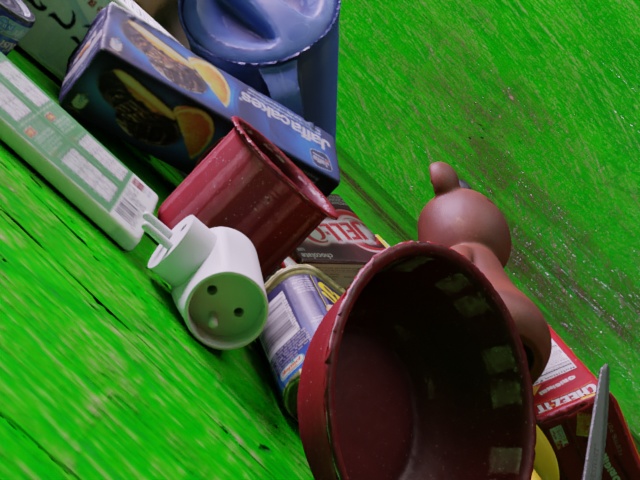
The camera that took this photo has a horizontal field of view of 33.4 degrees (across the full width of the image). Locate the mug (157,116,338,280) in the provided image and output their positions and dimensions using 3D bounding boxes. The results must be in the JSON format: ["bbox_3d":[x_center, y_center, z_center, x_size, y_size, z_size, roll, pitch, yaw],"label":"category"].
[{"bbox_3d":[-0.054,-0.025,0.691,0.093,0.081,0.117,37,11,-44],"label":"mug"}]

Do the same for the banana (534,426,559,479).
[{"bbox_3d":[0.105,0.131,0.733,0.197,0.069,0.037,41,-23,-20],"label":"banana"}]

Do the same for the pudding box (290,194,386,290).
[{"bbox_3d":[-0.006,0.001,0.842,0.113,0.039,0.090,0,39,-44],"label":"pudding box"}]

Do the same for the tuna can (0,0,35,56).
[{"bbox_3d":[-0.225,-0.157,0.682,0.086,0.034,0.086,44,7,-7],"label":"tuna can"}]

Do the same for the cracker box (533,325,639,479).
[{"bbox_3d":[0.224,0.175,0.945,0.214,0.072,0.164,-107,172,-77],"label":"cracker box"}]

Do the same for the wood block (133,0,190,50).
[{"bbox_3d":[-0.157,-0.224,0.922,0.091,0.090,0.206,34,-12,6],"label":"wood block"}]

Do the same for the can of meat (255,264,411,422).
[{"bbox_3d":[0.011,0.074,0.610,0.102,0.057,0.084,39,12,-33],"label":"can of meat"}]

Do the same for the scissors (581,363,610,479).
[{"bbox_3d":[0.123,0.146,0.548,0.096,0.016,0.201,20,57,-29],"label":"scissors"}]

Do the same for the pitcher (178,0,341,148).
[{"bbox_3d":[-0.041,-0.132,0.956,0.145,0.149,0.243,25,-24,16],"label":"pitcher"}]

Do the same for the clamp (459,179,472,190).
[{"bbox_3d":[0.094,0.052,1.019,0.036,0.164,0.210,64,9,-61],"label":"clamp"}]

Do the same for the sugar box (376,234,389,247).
[{"bbox_3d":[0.110,0.078,1.128,0.176,0.048,0.093,49,0,17],"label":"sugar box"}]

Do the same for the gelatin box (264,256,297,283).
[{"bbox_3d":[-0.011,0.047,0.729,0.073,0.030,0.089,43,7,-21],"label":"gelatin box"}]

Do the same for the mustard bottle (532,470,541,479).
[{"bbox_3d":[0.114,0.165,0.616,0.192,0.058,0.096,56,-10,42],"label":"mustard bottle"}]

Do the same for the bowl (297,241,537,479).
[{"bbox_3d":[0.040,0.084,0.525,0.161,0.055,0.162,15,69,-44],"label":"bowl"}]
